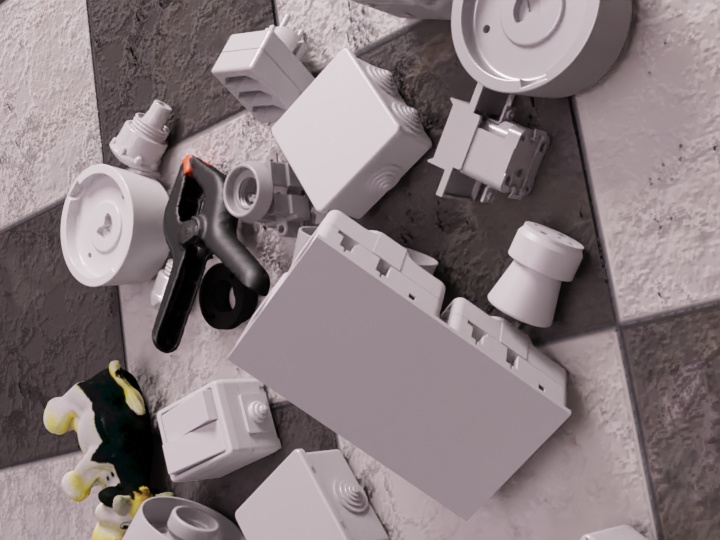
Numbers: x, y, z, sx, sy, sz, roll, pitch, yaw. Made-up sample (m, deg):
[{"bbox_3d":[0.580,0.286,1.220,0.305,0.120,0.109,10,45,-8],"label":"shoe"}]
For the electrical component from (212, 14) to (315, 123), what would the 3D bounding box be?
[{"bbox_3d":[-0.066,-0.166,0.846,0.047,0.066,0.076,4,61,41],"label":"electrical component"}]

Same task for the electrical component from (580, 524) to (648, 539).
[{"bbox_3d":[0.156,0.193,0.622,0.096,0.061,0.061,36,111,37],"label":"electrical component"}]

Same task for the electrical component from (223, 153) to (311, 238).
[{"bbox_3d":[-0.073,-0.060,0.845,0.048,0.055,0.066,-14,78,40],"label":"electrical component"}]

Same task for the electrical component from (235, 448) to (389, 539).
[{"bbox_3d":[-0.035,0.191,0.799,0.099,0.048,0.099,-49,58,28],"label":"electrical component"}]

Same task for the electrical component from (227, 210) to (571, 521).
[{"bbox_3d":[0.027,0.059,0.684,0.186,0.060,0.105,35,116,-6],"label":"electrical component"}]

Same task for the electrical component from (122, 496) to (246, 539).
[{"bbox_3d":[-0.142,0.227,0.862,0.099,0.099,0.064,29,100,39],"label":"electrical component"}]

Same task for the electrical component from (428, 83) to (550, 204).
[{"bbox_3d":[0.088,-0.080,0.715,0.064,0.042,0.081,29,107,35],"label":"electrical component"}]

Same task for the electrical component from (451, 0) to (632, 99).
[{"bbox_3d":[0.119,-0.160,0.679,0.108,0.060,0.108,-3,85,41],"label":"electrical component"}]

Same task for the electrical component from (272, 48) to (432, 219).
[{"bbox_3d":[-0.006,-0.097,0.788,0.100,0.048,0.099,-44,58,23],"label":"electrical component"}]

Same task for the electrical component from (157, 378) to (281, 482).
[{"bbox_3d":[-0.113,0.127,0.864,0.096,0.061,0.061,-30,68,36],"label":"electrical component"}]

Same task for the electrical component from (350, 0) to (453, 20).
[{"bbox_3d":[0.028,-0.207,0.743,0.056,0.089,0.050,14,96,41],"label":"electrical component"}]

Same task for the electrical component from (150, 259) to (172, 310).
[{"bbox_3d":[-0.158,0.007,0.930,0.035,0.035,0.061,30,104,39],"label":"electrical component"}]

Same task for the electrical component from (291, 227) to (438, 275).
[{"bbox_3d":[0.000,0.000,0.750,0.099,0.099,0.064,37,117,37],"label":"electrical component"}]

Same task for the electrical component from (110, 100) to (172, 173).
[{"bbox_3d":[-0.191,-0.122,0.962,0.048,0.048,0.062,44,108,34],"label":"electrical component"}]

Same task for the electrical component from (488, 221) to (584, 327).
[{"bbox_3d":[0.112,0.002,0.685,0.045,0.045,0.055,34,108,38],"label":"electrical component"}]

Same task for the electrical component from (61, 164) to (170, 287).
[{"bbox_3d":[-0.212,-0.037,0.963,0.108,0.060,0.108,-3,85,41],"label":"electrical component"}]
